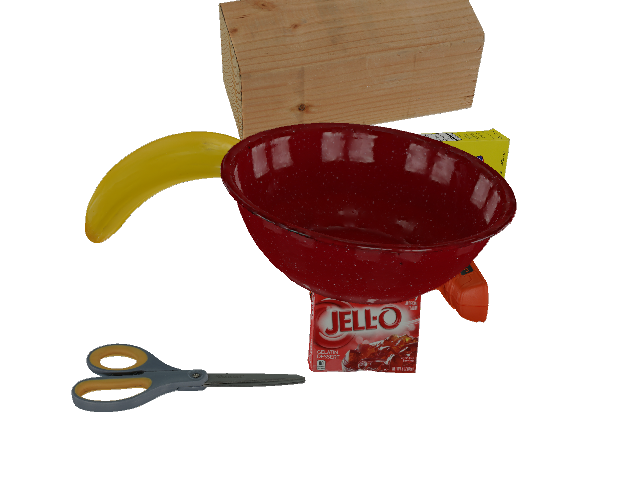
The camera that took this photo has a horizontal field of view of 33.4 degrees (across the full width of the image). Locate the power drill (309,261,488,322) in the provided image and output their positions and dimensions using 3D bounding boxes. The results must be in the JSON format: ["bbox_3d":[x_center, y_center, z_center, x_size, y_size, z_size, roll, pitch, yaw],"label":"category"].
[{"bbox_3d":[0.082,0.062,1.159,0.187,0.057,0.184,-4,28,-8],"label":"power drill"}]

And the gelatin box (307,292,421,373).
[{"bbox_3d":[0.036,0.070,0.875,0.089,0.073,0.030,2,13,-5],"label":"gelatin box"}]

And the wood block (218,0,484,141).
[{"bbox_3d":[0.024,-0.157,0.914,0.206,0.090,0.091,-11,-36,-10],"label":"wood block"}]

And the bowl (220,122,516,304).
[{"bbox_3d":[0.023,-0.011,0.591,0.162,0.055,0.162,6,27,-3],"label":"bowl"}]

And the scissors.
[{"bbox_3d":[-0.123,0.115,0.959,0.201,0.016,0.096,-8,31,-18],"label":"scissors"}]

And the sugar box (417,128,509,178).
[{"bbox_3d":[0.139,-0.082,1.295,0.176,0.093,0.048,-7,25,-22],"label":"sugar box"}]

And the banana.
[{"bbox_3d":[-0.123,-0.046,0.841,0.198,0.069,0.037,-14,20,29],"label":"banana"}]
